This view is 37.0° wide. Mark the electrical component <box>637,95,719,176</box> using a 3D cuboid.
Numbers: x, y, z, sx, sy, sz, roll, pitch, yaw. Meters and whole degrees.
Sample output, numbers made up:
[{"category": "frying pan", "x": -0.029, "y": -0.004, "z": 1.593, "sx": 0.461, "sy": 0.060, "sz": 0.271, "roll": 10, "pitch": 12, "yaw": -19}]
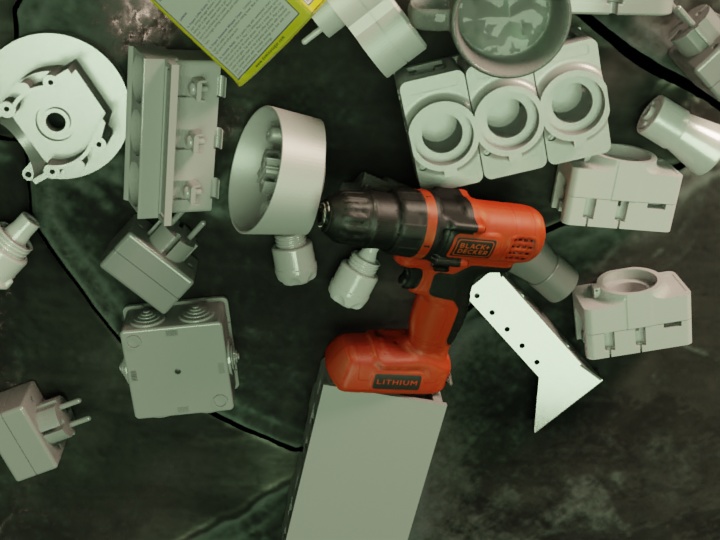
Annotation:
[{"category": "electrical component", "x": 0.255, "y": -0.110, "z": 0.856, "sx": 0.065, "sy": 0.044, "sz": 0.044, "roll": 29, "pitch": 108, "yaw": -10}]

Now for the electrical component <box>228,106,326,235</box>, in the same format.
[{"category": "electrical component", "x": -0.062, "y": -0.074, "z": 0.821, "sx": 0.064, "sy": 0.099, "sz": 0.099, "roll": 7, "pitch": 113, "yaw": -14}]

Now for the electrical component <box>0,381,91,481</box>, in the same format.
[{"category": "electrical component", "x": -0.269, "y": 0.131, "z": 0.919, "sx": 0.077, "sy": 0.047, "sz": 0.065, "roll": -20, "pitch": 113, "yaw": 5}]

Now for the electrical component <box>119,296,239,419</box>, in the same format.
[{"category": "electrical component", "x": -0.151, "y": 0.074, "z": 0.902, "sx": 0.100, "sy": 0.048, "sz": 0.099, "roll": -5, "pitch": 113, "yaw": -2}]

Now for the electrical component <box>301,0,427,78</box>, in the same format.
[{"category": "electrical component", "x": -0.020, "y": -0.197, "z": 0.793, "sx": 0.074, "sy": 0.052, "sz": 0.138, "roll": -36, "pitch": 111, "yaw": 11}]

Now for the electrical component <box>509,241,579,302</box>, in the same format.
[{"category": "electrical component", "x": 0.150, "y": -0.003, "z": 0.895, "sx": 0.065, "sy": 0.044, "sz": 0.044, "roll": 38, "pitch": 106, "yaw": -22}]

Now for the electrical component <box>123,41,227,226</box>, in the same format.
[{"category": "electrical component", "x": -0.142, "y": -0.105, "z": 0.817, "sx": 0.063, "sy": 0.079, "sz": 0.121, "roll": -5, "pitch": 115, "yaw": -26}]

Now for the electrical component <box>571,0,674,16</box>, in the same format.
[{"category": "electrical component", "x": 0.184, "y": -0.223, "z": 0.795, "sx": 0.095, "sy": 0.053, "sz": 0.059, "roll": 0, "pitch": 113, "yaw": -4}]

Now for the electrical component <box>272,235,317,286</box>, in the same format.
[{"category": "electrical component", "x": -0.056, "y": -0.020, "z": 0.876, "sx": 0.035, "sy": 0.035, "sz": 0.061, "roll": -9, "pitch": 110, "yaw": 0}]

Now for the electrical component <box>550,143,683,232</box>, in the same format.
[{"category": "electrical component", "x": 0.206, "y": -0.068, "z": 0.865, "sx": 0.089, "sy": 0.050, "sz": 0.055, "roll": 4, "pitch": 113, "yaw": -6}]

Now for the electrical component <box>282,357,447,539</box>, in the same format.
[{"category": "electrical component", "x": -0.001, "y": 0.175, "z": 0.949, "sx": 0.105, "sy": 0.060, "sz": 0.186, "roll": 11, "pitch": 112, "yaw": -8}]

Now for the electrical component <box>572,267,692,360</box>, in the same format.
[{"category": "electrical component", "x": 0.230, "y": 0.034, "z": 0.910, "sx": 0.089, "sy": 0.050, "sz": 0.055, "roll": -9, "pitch": 113, "yaw": 0}]

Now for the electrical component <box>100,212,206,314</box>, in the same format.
[{"category": "electrical component", "x": -0.156, "y": -0.018, "z": 0.863, "sx": 0.066, "sy": 0.047, "sz": 0.076, "roll": 40, "pitch": 105, "yaw": -18}]

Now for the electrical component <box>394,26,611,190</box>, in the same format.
[{"category": "electrical component", "x": 0.109, "y": -0.122, "z": 0.829, "sx": 0.150, "sy": 0.061, "sz": 0.089, "roll": -13, "pitch": 113, "yaw": 2}]

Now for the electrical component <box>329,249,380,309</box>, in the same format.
[{"category": "electrical component", "x": 0.000, "y": 0.000, "z": 0.889, "sx": 0.035, "sy": 0.035, "sz": 0.061, "roll": 24, "pitch": 107, "yaw": -13}]

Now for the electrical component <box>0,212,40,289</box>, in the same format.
[{"category": "electrical component", "x": -0.282, "y": -0.019, "z": 0.857, "sx": 0.062, "sy": 0.048, "sz": 0.048, "roll": -45, "pitch": 109, "yaw": 7}]

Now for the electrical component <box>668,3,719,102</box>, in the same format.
[{"category": "electrical component", "x": 0.261, "y": -0.174, "z": 0.815, "sx": 0.077, "sy": 0.065, "sz": 0.047, "roll": 42, "pitch": 105, "yaw": -18}]

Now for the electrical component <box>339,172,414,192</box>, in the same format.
[{"category": "electrical component", "x": 0.022, "y": -0.051, "z": 0.863, "sx": 0.081, "sy": 0.043, "sz": 0.043, "roll": 22, "pitch": 110, "yaw": -13}]
